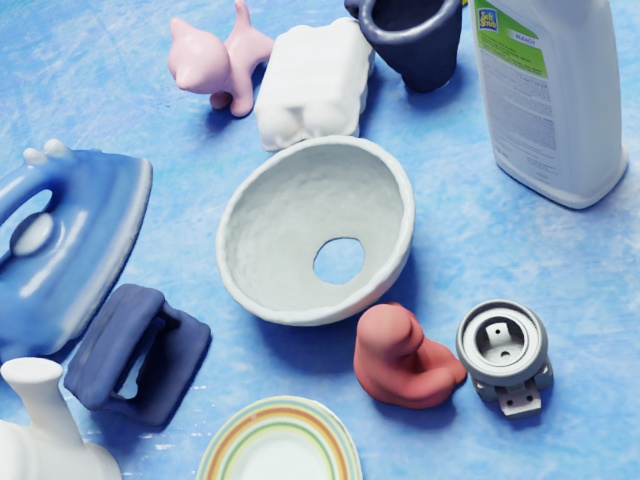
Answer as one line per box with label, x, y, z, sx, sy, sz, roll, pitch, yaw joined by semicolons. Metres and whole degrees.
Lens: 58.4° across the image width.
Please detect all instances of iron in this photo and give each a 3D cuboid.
iron;-0.275;-0.011;0.559;0.118;0.142;0.258;15;69;31

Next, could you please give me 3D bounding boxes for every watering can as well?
watering can;-0.239;0.170;0.405;0.100;0.195;0.173;-7;60;21

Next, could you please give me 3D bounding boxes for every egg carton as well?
egg carton;-0.002;-0.148;0.561;0.107;0.070;0.150;-1;62;24

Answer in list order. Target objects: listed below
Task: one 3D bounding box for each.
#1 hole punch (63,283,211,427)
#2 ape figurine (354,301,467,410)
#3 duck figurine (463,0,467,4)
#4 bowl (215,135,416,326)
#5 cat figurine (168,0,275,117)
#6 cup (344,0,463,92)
hole punch;-0.167;0.092;0.482;0.100;0.091;0.109;14;69;30
ape figurine;0.053;0.074;0.393;0.076;0.092;0.077;-18;56;14
duck figurine;0.111;-0.282;0.577;0.104;0.086;0.077;-17;56;15
bowl;0.004;0.002;0.467;0.167;0.075;0.167;-11;58;18
cat figurine;-0.107;-0.195;0.605;0.067;0.118;0.128;27;76;34
cup;0.080;-0.187;0.530;0.117;0.095;0.092;24;74;33
